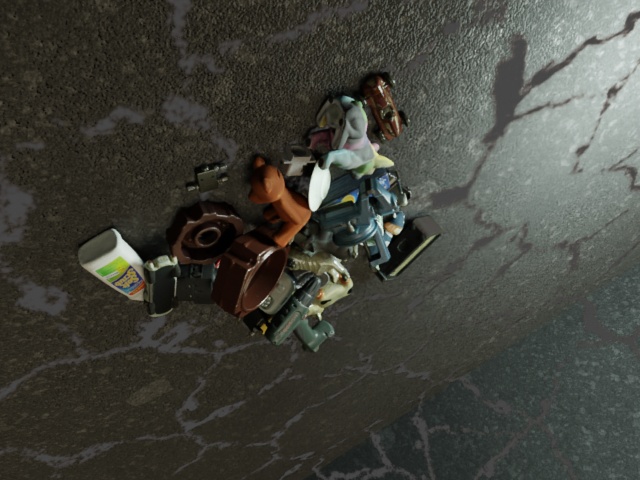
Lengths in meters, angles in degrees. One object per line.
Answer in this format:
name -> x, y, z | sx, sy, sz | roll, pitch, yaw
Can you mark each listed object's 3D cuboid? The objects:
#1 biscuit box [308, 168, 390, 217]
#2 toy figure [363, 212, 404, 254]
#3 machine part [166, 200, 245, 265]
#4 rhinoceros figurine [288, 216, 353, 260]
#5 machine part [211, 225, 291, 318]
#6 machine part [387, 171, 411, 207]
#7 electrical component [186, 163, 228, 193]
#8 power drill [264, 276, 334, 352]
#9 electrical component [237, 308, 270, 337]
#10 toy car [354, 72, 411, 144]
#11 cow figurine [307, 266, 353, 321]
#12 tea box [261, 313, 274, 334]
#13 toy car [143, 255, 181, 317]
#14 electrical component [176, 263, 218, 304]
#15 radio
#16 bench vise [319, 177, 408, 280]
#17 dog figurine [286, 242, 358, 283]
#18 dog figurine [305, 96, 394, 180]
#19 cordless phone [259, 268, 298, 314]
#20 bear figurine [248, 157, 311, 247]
biscuit box -> 0.075, -0.124, 1.354 | 0.203, 0.063, 0.059 | -27, 146, -3
toy figure -> 0.195, -0.019, 1.578 | 0.154, 0.058, 0.064 | -44, -179, 17
machine part -> -0.267, -0.016, 1.253 | 0.179, 0.056, 0.179 | -20, 144, -16
rhinoceros figurine -> -0.003, -0.004, 1.398 | 0.190, 0.112, 0.073 | 18, 172, -10
machine part -> -0.166, 0.079, 1.326 | 0.201, 0.087, 0.200 | -29, 145, -56
machine part -> 0.199, -0.137, 1.449 | 0.084, 0.039, 0.138 | -47, 140, 15
electrical component -> -0.244, -0.133, 1.153 | 0.094, 0.021, 0.063 | -18, 143, -15
power drill -> -0.038, 0.232, 1.567 | 0.232, 0.086, 0.207 | -46, 141, -4
electrical component -> -0.197, 0.237, 1.575 | 0.078, 0.102, 0.045 | -47, 148, 15
toy car -> 0.147, -0.289, 1.212 | 0.089, 0.053, 0.202 | -37, 143, 2
cow figurine -> 0.014, 0.172, 1.663 | 0.195, 0.086, 0.127 | -31, 139, 0
tea box -> -0.123, 0.210, 1.622 | 0.098, 0.068, 0.169 | 15, 126, -45
toy car -> -0.370, 0.107, 1.247 | 0.073, 0.056, 0.201 | -15, 141, -30
electrical component -> -0.303, 0.107, 1.343 | 0.134, 0.058, 0.114 | 0, 140, -5
radio -> 0.260, 0.030, 1.636 | 0.229, 0.073, 0.131 | -49, 161, 23
bench vise -> 0.123, -0.027, 1.321 | 0.224, 0.129, 0.240 | -22, 118, 2
dog figurine -> -0.005, 0.019, 1.466 | 0.190, 0.172, 0.121 | 24, 154, -18
dog figurine -> 0.086, -0.221, 1.211 | 0.219, 0.109, 0.191 | 0, 133, -41
cordless phone -> -0.170, 0.119, 1.476 | 0.184, 0.089, 0.146 | 21, 123, -30
bear figurine -> -0.110, -0.088, 1.223 | 0.132, 0.120, 0.195 | -37, 143, 17
